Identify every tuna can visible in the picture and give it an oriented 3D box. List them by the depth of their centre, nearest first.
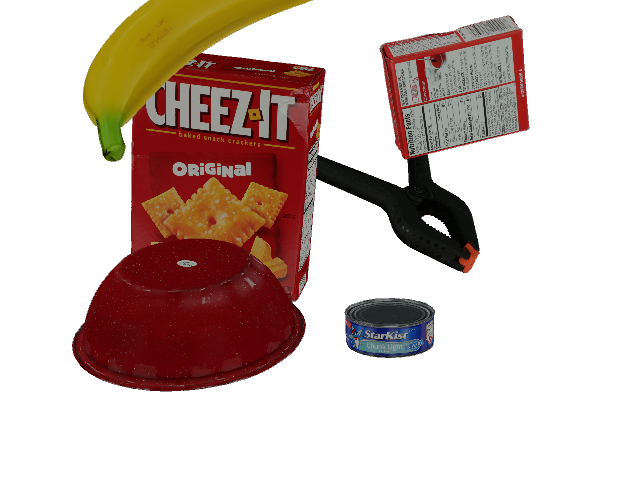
[{"bbox_3d":[0.066,0.083,1.018,0.086,0.034,0.086,-1,13,0],"label":"tuna can"}]

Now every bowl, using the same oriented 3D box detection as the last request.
[{"bbox_3d":[-0.091,0.040,0.733,0.162,0.055,0.162,-2,22,1],"label":"bowl"}]

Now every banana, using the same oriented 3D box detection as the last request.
[{"bbox_3d":[-0.053,-0.111,0.549,0.070,0.197,0.037,40,-24,20],"label":"banana"}]

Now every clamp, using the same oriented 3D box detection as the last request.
[{"bbox_3d":[0.092,-0.044,1.168,0.164,0.210,0.036,-15,-37,-28],"label":"clamp"}]

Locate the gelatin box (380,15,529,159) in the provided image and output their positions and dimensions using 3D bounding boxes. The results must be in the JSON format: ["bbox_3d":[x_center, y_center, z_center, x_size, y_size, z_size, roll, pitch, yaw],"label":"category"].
[{"bbox_3d":[0.088,-0.100,0.696,0.089,0.073,0.030,-13,33,-1],"label":"gelatin box"}]

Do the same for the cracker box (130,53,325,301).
[{"bbox_3d":[-0.088,-0.058,0.985,0.164,0.214,0.072,8,23,7],"label":"cracker box"}]
